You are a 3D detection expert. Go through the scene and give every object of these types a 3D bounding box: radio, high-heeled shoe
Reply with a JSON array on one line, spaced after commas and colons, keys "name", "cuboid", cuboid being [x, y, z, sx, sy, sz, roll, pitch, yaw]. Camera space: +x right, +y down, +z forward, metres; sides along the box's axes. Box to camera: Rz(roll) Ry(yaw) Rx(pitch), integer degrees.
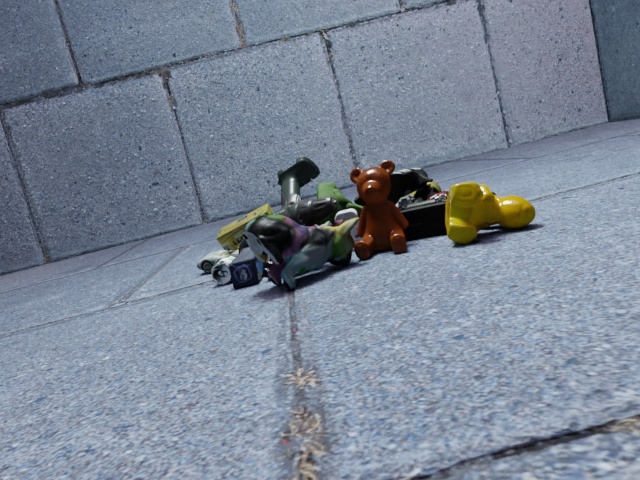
[{"name": "radio", "cuboid": [0.238, -0.051, 1.283, 0.230, 0.073, 0.131, -10, 9, 24]}, {"name": "high-heeled shoe", "cuboid": [0.182, -0.139, 1.412, 0.249, 0.086, 0.145, -14, 12, -16]}]

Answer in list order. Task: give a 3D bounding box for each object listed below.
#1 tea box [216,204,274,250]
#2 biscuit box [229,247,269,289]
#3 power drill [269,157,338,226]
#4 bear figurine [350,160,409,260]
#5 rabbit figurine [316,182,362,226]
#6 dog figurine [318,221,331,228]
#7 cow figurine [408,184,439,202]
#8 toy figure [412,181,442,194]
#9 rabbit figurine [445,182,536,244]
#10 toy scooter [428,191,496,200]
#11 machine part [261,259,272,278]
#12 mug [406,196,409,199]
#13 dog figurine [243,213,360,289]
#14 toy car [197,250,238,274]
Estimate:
[{"name": "tea box", "cuboid": [-0.198, -0.019, 1.537, 0.170, 0.098, 0.068, -26, 22, 11]}, {"name": "biscuit box", "cuboid": [-0.163, 0.058, 1.272, 0.063, 0.059, 0.203, -12, 8, 6]}, {"name": "power drill", "cuboid": [-0.045, -0.098, 1.265, 0.232, 0.086, 0.207, -28, 44, 31]}, {"name": "bear figurine", "cuboid": [0.127, -0.070, 1.184, 0.120, 0.195, 0.132, -8, 11, 17]}, {"name": "rabbit figurine", "cuboid": [0.075, -0.086, 1.479, 0.170, 0.121, 0.159, 4, 17, -5]}, {"name": "dog figurine", "cuboid": [-0.084, -0.004, 1.388, 0.191, 0.121, 0.172, -16, 22, 36]}, {"name": "cow figurine", "cuboid": [0.294, -0.115, 1.528, 0.068, 0.098, 0.167, -22, 10, -7]}, {"name": "toy figure", "cuboid": [0.289, -0.132, 1.668, 0.180, 0.089, 0.082, -4, 18, 38]}, {"name": "rabbit figurine", "cuboid": [0.347, -0.054, 1.105, 0.173, 0.121, 0.162, 2, 2, 12]}, {"name": "toy scooter", "cuboid": [0.358, -0.097, 1.395, 0.184, 0.075, 0.135, -10, 9, 6]}, {"name": "machine part", "cuboid": [-0.099, 0.046, 1.239, 0.084, 0.039, 0.139, -58, 7, 18]}, {"name": "mug", "cuboid": [0.217, -0.094, 1.600, 0.109, 0.080, 0.107, -32, 8, 26]}, {"name": "dog figurine", "cuboid": [-0.025, -0.006, 1.113, 0.219, 0.191, 0.108, -36, 11, -25]}, {"name": "toy car", "cuboid": [-0.244, 0.048, 1.472, 0.202, 0.056, 0.073, -10, 9, 20]}]
